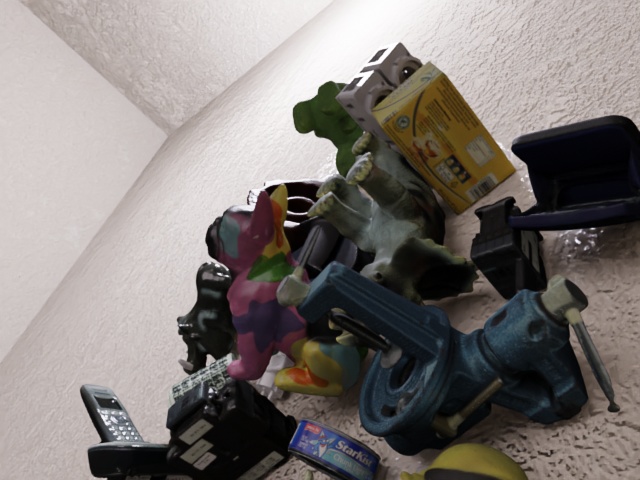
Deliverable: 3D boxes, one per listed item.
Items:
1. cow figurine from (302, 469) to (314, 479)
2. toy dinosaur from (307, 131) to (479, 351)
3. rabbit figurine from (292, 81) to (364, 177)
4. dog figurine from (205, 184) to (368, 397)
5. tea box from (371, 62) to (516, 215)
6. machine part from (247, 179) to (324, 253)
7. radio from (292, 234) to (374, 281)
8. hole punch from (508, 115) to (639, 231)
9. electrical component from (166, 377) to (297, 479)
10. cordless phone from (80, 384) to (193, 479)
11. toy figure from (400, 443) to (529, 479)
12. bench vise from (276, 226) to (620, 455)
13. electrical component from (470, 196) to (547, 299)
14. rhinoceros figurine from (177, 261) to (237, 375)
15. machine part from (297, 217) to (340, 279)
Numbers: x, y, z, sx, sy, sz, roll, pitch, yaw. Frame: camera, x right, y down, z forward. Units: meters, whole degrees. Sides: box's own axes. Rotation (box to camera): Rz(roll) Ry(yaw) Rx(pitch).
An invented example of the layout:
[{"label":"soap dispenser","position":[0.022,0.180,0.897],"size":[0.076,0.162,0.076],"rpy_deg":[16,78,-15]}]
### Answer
[{"label":"cow figurine","position":[0.000,0.243,0.454],"size":[0.068,0.098,0.167],"rpy_deg":[-31,15,-36]},{"label":"toy dinosaur","position":[0.096,-0.028,0.667],"size":[0.131,0.192,0.405],"rpy_deg":[-43,9,26]},{"label":"rabbit figurine","position":[0.045,-0.185,0.986],"size":[0.121,0.170,0.159],"rpy_deg":[-23,-8,36]},{"label":"dog figurine","position":[-0.036,0.050,0.603],"size":[0.192,0.219,0.108],"rpy_deg":[7,14,14]},{"label":"tea box","position":[0.156,-0.126,0.681],"size":[0.098,0.169,0.068],"rpy_deg":[-38,27,14]},{"label":"machine part","position":[-0.036,-0.040,0.878],"size":[0.179,0.179,0.056],"rpy_deg":[-90,4,-58]},{"label":"radio","position":[-0.011,0.070,0.768],"size":[0.229,0.073,0.131],"rpy_deg":[-36,28,24]},{"label":"hole punch","position":[0.247,-0.044,0.500],"size":[0.142,0.115,0.092],"rpy_deg":[-11,65,47]},{"label":"electrical component","position":[-0.108,0.223,0.620],"size":[0.115,0.134,0.058],"rpy_deg":[-40,26,9]},{"label":"cordless phone","position":[-0.248,0.263,0.728],"size":[0.184,0.146,0.088],"rpy_deg":[34,97,45]},{"label":"toy figure","position":[0.104,0.225,0.357],"size":[0.089,0.082,0.180],"rpy_deg":[-13,29,20]},{"label":"bench vise","position":[0.082,0.082,0.431],"size":[0.223,0.240,0.129],"rpy_deg":[-48,14,43]},{"label":"electrical component","position":[0.188,0.023,0.531],"size":[0.048,0.074,0.119],"rpy_deg":[-24,36,38]},{"label":"rhinoceros figurine","position":[-0.175,0.131,0.863],"size":[0.073,0.112,0.190],"rpy_deg":[-93,14,-80]},{"label":"machine part","position":[-0.002,-0.002,0.731],"size":[0.084,0.039,0.139],"rpy_deg":[-15,35,33]}]
